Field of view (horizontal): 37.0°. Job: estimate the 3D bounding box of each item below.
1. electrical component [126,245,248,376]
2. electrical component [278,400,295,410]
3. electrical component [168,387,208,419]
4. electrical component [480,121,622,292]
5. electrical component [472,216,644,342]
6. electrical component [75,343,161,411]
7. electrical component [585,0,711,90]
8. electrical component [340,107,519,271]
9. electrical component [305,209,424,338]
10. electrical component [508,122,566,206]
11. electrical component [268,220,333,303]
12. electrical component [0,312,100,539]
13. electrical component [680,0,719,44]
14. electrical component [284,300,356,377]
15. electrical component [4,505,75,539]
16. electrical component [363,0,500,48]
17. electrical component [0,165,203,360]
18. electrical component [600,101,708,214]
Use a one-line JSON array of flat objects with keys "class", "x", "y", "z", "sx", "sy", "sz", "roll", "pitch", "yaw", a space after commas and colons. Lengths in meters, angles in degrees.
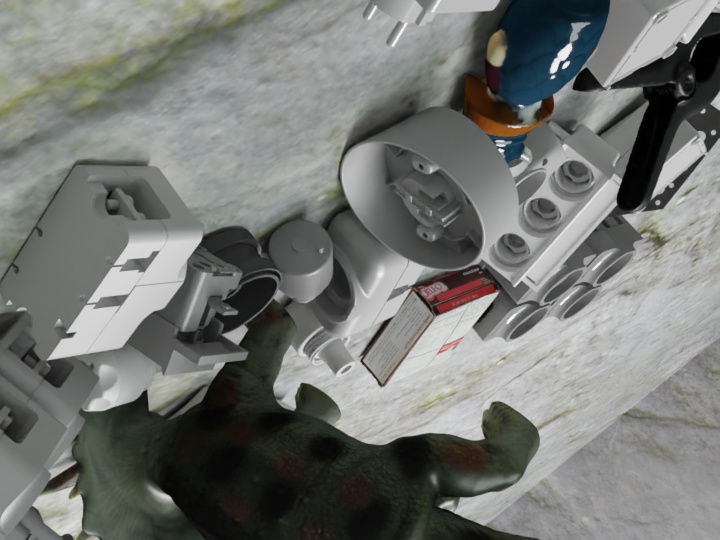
[{"class": "electrical component", "x": -0.099, "y": 0.018, "z": 0.590, "sx": 0.042, "sy": 0.081, "sz": 0.063, "roll": 2, "pitch": 114, "yaw": -60}, {"class": "electrical component", "x": -0.092, "y": 0.148, "z": 0.908, "sx": 0.079, "sy": 0.044, "sz": 0.077, "roll": -43, "pitch": 159, "yaw": 13}, {"class": "electrical component", "x": -0.117, "y": 0.131, "z": 0.818, "sx": 0.096, "sy": 0.061, "sz": 0.061, "roll": -45, "pitch": 161, "yaw": -3}, {"class": "electrical component", "x": 0.149, "y": -0.053, "z": 0.851, "sx": 0.121, "sy": 0.079, "sz": 0.063, "roll": -53, "pitch": 177, "yaw": 35}, {"class": "electrical component", "x": 0.186, "y": 0.002, "z": 1.038, "sx": 0.186, "sy": 0.060, "sz": 0.105, "roll": -14, "pitch": 149, "yaw": -47}, {"class": "electrical component", "x": -0.141, "y": 0.057, "z": 0.637, "sx": 0.062, "sy": 0.043, "sz": 0.043, "roll": -12, "pitch": 148, "yaw": -53}, {"class": "electrical component", "x": 0.168, "y": -0.163, "z": 0.665, "sx": 0.062, "sy": 0.061, "sz": 0.096, "roll": -30, "pitch": 166, "yaw": -21}, {"class": "electrical component", "x": 0.044, "y": -0.048, "z": 0.651, "sx": 0.064, "sy": 0.099, "sz": 0.099, "roll": -36, "pitch": 161, "yaw": -23}, {"class": "electrical component", "x": 0.000, "y": 0.000, "z": 0.733, "sx": 0.059, "sy": 0.053, "sz": 0.095, "roll": -22, "pitch": 155, "yaw": -36}, {"class": "electrical component", "x": 0.101, "y": -0.078, "z": 0.748, "sx": 0.077, "sy": 0.044, "sz": 0.079, "roll": -36, "pitch": 159, "yaw": -5}, {"class": "electrical component", "x": -0.037, "y": 0.000, "z": 0.690, "sx": 0.040, "sy": 0.040, "sz": 0.078, "roll": -32, "pitch": 158, "yaw": -15}, {"class": "electrical component", "x": -0.220, "y": 0.122, "z": 0.552, "sx": 0.186, "sy": 0.060, "sz": 0.105, "roll": -44, "pitch": -168, "yaw": 17}, {"class": "electrical component", "x": 0.226, "y": -0.187, "z": 0.723, "sx": 0.055, "sy": 0.045, "sz": 0.045, "roll": -43, "pitch": 159, "yaw": 11}, {"class": "electrical component", "x": -0.028, "y": 0.048, "z": 0.778, "sx": 0.043, "sy": 0.062, "sz": 0.043, "roll": -33, "pitch": 159, "yaw": -14}, {"class": "electrical component", "x": -0.205, "y": 0.170, "z": 0.641, "sx": 0.058, "sy": 0.057, "sz": 0.078, "roll": -54, "pitch": -160, "yaw": -27}, {"class": "electrical component", "x": 0.025, "y": -0.134, "z": 0.473, "sx": 0.047, "sy": 0.065, "sz": 0.076, "roll": -16, "pitch": 151, "yaw": -45}, {"class": "electrical component", "x": -0.124, "y": -0.004, "z": 0.525, "sx": 0.056, "sy": 0.050, "sz": 0.089, "roll": -7, "pitch": 143, "yaw": -54}, {"class": "electrical component", "x": 0.235, "y": -0.095, "z": 0.910, "sx": 0.096, "sy": 0.061, "sz": 0.062, "roll": -43, "pitch": 159, "yaw": 13}]
